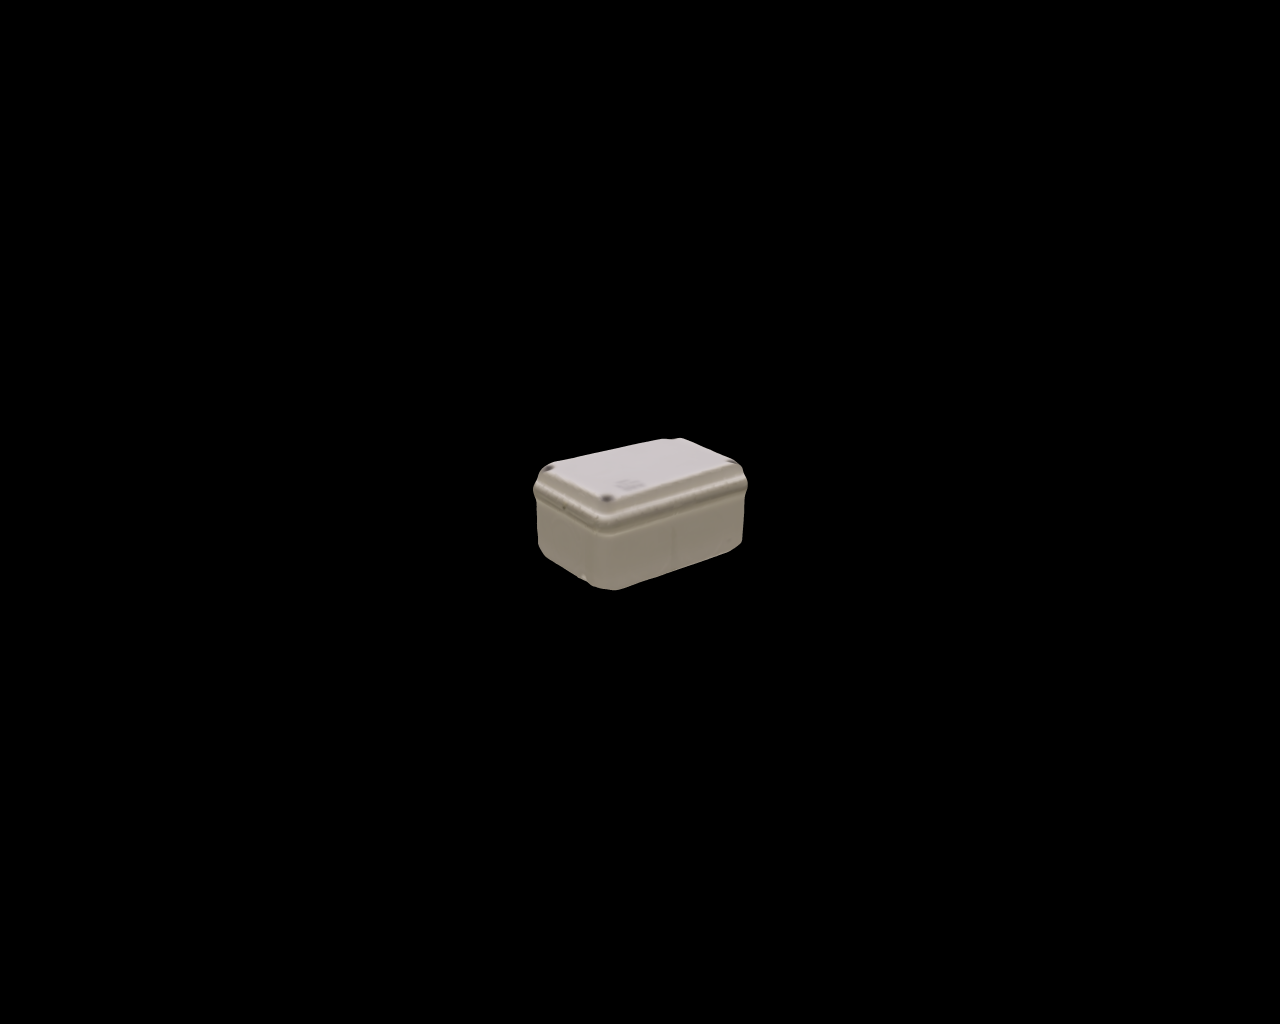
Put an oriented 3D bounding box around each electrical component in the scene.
[{"bbox_3d":[0.001,-0.003,0.650,0.113,0.057,0.078,-16,27,-34],"label":"electrical component"}]
